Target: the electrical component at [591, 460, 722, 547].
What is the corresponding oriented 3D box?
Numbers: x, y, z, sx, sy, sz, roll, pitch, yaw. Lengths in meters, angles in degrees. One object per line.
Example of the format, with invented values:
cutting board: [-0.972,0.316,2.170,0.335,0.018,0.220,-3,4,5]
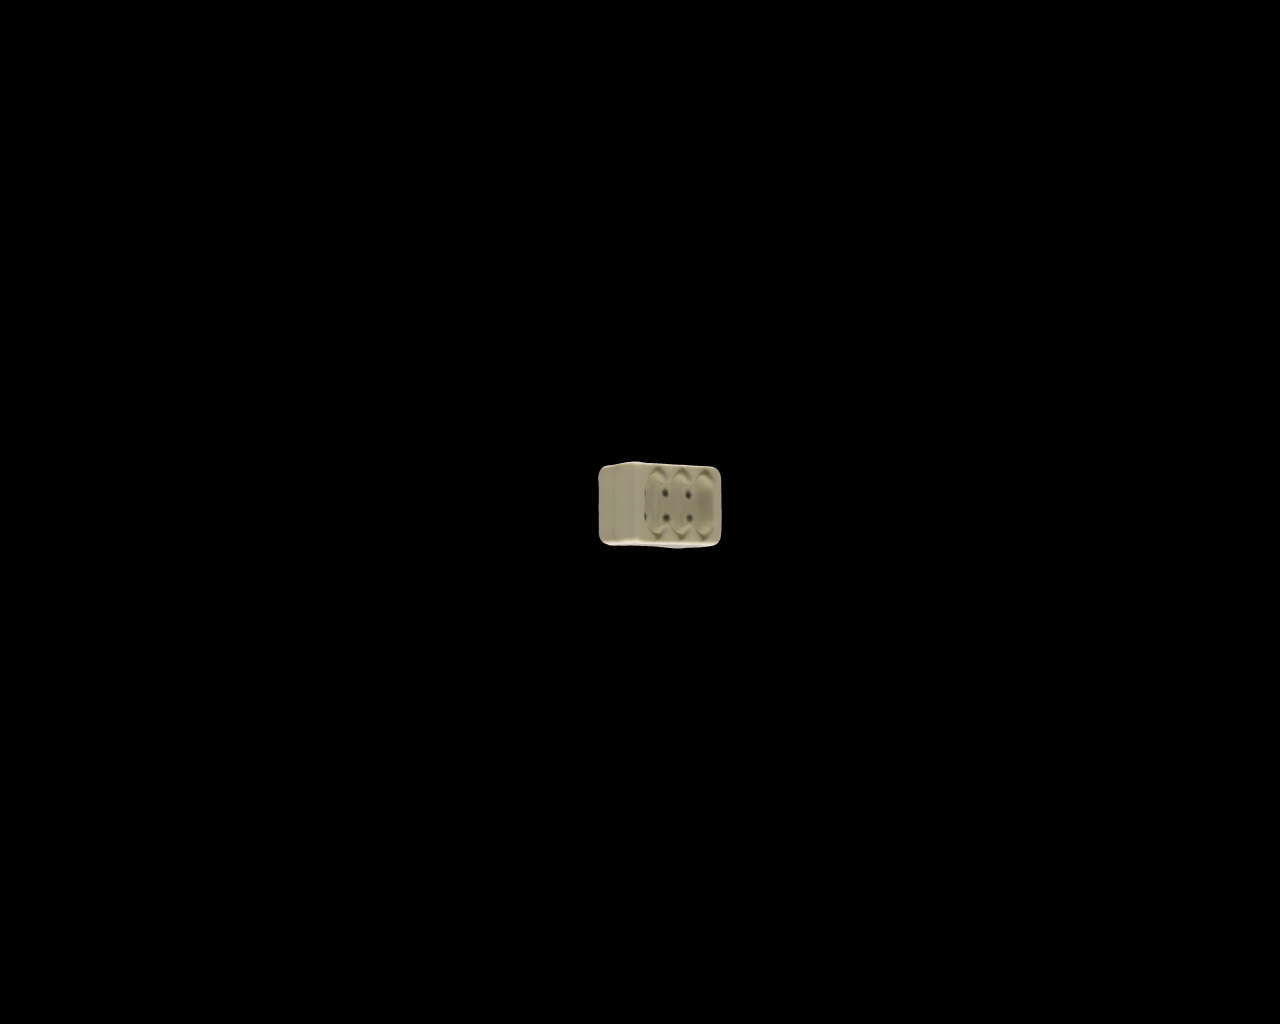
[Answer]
electrical component: [0.001,-0.003,0.650,0.066,0.047,0.076,3,-5,-37]
